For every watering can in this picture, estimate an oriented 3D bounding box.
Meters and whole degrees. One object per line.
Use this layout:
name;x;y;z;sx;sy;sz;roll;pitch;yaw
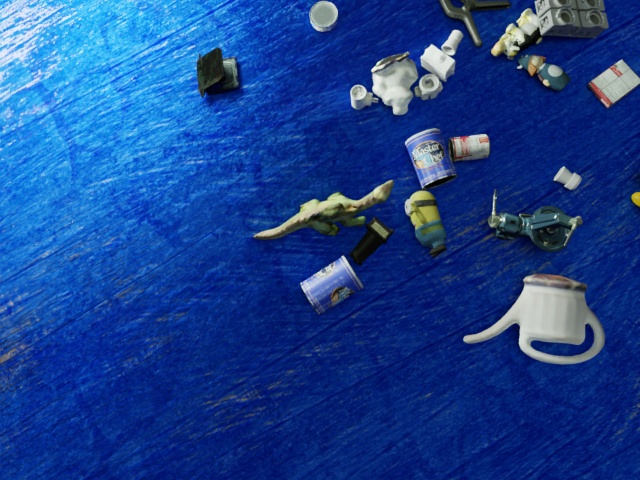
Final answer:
watering can;0.556;0.197;1.332;0.348;0.103;0.226;7;80;6

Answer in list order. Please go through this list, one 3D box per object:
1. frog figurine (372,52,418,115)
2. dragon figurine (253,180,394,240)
frog figurine;0.224;-0.449;1.493;0.138;0.124;0.157;-30;116;-8
dragon figurine;0.004;-0.069;1.364;0.410;0.242;0.123;-20;86;-1
